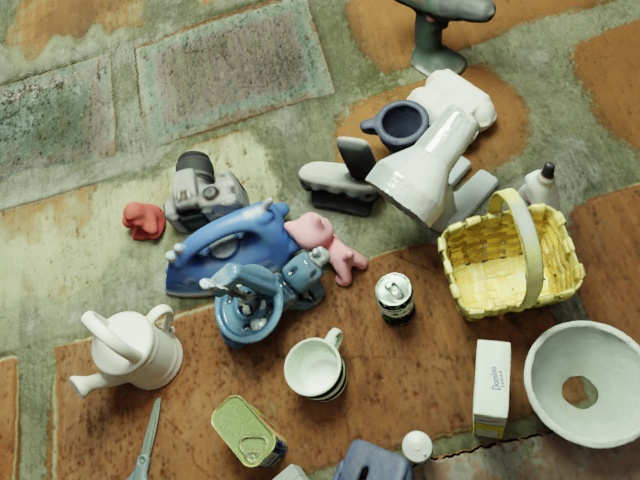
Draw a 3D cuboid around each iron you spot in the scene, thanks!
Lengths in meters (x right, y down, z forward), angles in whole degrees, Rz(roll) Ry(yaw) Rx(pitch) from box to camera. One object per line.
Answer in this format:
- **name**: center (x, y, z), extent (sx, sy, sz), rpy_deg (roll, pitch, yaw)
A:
- **iron**: center (-0.164, 0.012, 0.944), extent (0.258, 0.142, 0.118), rpy_deg (-25, 62, 0)

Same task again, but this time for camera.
- **camera**: center (-0.211, -0.100, 1.030), extent (0.143, 0.101, 0.136), rpy_deg (-13, 63, 6)

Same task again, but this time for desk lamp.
- **desk lamp**: center (0.176, -0.097, 0.881), extent (0.117, 0.214, 0.203), rpy_deg (39, 78, 25)

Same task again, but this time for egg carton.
- **egg carton**: center (0.232, -0.233, 1.015), extent (0.107, 0.069, 0.150), rpy_deg (-43, 64, -9)

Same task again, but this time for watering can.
- **watering can**: center (-0.297, 0.167, 0.870), extent (0.100, 0.194, 0.173), rpy_deg (15, 69, 19)

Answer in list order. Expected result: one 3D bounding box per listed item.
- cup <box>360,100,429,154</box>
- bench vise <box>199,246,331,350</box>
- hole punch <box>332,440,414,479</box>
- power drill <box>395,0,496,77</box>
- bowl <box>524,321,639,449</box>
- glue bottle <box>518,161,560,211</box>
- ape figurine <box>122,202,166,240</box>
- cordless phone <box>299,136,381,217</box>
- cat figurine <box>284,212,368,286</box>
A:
- **cup**: center (0.132, -0.180, 0.997), extent (0.117, 0.095, 0.091), rpy_deg (-1, 65, 12)
- **bench vise**: center (-0.090, 0.061, 0.860), extent (0.121, 0.220, 0.207), rpy_deg (33, 76, 24)
- **hole punch**: center (0.065, 0.333, 0.771), extent (0.101, 0.091, 0.109), rpy_deg (17, 70, 19)
- **power drill**: center (0.211, -0.381, 1.011), extent (0.076, 0.209, 0.229), rpy_deg (-44, 64, -10)
- **bowl**: center (0.360, 0.199, 0.779), extent (0.167, 0.075, 0.167), rpy_deg (-5, 64, 10)
- **glue bottle**: center (0.330, -0.069, 0.857), extent (0.037, 0.173, 0.078), rpy_deg (-28, 62, -2)
- **ape figurine**: center (-0.322, -0.039, 1.031), extent (0.076, 0.092, 0.077), rpy_deg (-45, 64, -10)
- **cordless phone**: center (0.031, -0.125, 0.942), extent (0.147, 0.185, 0.094), rpy_deg (8, 67, 16)
- **cat figurine**: center (0.008, 0.003, 0.924), extent (0.127, 0.118, 0.067), rpy_deg (35, 77, 24)
